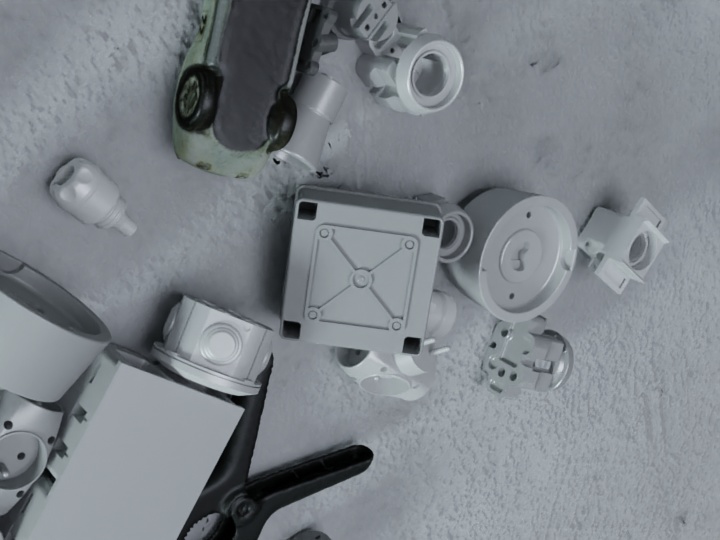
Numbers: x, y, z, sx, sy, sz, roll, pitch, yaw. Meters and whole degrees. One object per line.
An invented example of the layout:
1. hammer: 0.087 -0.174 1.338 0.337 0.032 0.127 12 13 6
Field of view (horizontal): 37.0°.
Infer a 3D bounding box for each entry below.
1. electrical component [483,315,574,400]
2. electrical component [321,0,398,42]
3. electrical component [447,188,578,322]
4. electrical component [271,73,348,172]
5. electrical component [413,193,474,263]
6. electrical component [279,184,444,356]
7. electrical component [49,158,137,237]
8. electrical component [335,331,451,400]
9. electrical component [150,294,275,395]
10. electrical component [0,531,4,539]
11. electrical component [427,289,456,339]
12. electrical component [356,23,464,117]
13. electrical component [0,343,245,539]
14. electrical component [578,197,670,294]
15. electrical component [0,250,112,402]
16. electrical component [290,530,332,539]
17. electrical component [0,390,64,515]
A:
1. electrical component: 0.152 0.078 0.958 0.057 0.058 0.078 14 98 -36
2. electrical component: 0.000 -0.180 0.757 0.040 0.046 0.040 -12 113 -30
3. electrical component: 0.122 -0.017 0.897 0.108 0.060 0.108 -13 114 -32
4. electrical component: -0.037 -0.108 0.762 0.044 0.044 0.065 30 84 -39
5. electrical component: 0.056 -0.033 0.847 0.066 0.055 0.048 -13 114 -32
6. electrical component: 0.000 0.000 0.789 0.109 0.056 0.108 8 105 -3
7. electrical component: -0.169 -0.043 0.695 0.035 0.035 0.061 -52 131 -8
8. electrical component: 0.035 0.068 0.858 0.077 0.079 0.044 32 51 -39
9. electrical component: -0.101 0.053 0.751 0.080 0.080 0.051 24 87 -39
10. electrical component: -0.266 0.174 0.698 0.055 0.047 0.055 -13 114 -32
11. electrical component: 0.049 0.032 0.878 0.046 0.040 0.040 19 95 -34
12. electrical component: 0.039 -0.147 0.792 0.058 0.057 0.078 -48 128 -11
13. electrical component: -0.177 0.152 0.745 0.105 0.060 0.186 28 90 -39
14. electrical component: 0.236 -0.025 0.974 0.042 0.064 0.081 37 84 -40
15. electrical component: -0.213 0.036 0.649 0.108 0.108 0.060 34 92 -39
16. electrical component: -0.037 0.251 0.893 0.045 0.045 0.055 -29 121 -24
17. electrical component: -0.244 0.109 0.691 0.079 0.044 0.077 31 88 -39
